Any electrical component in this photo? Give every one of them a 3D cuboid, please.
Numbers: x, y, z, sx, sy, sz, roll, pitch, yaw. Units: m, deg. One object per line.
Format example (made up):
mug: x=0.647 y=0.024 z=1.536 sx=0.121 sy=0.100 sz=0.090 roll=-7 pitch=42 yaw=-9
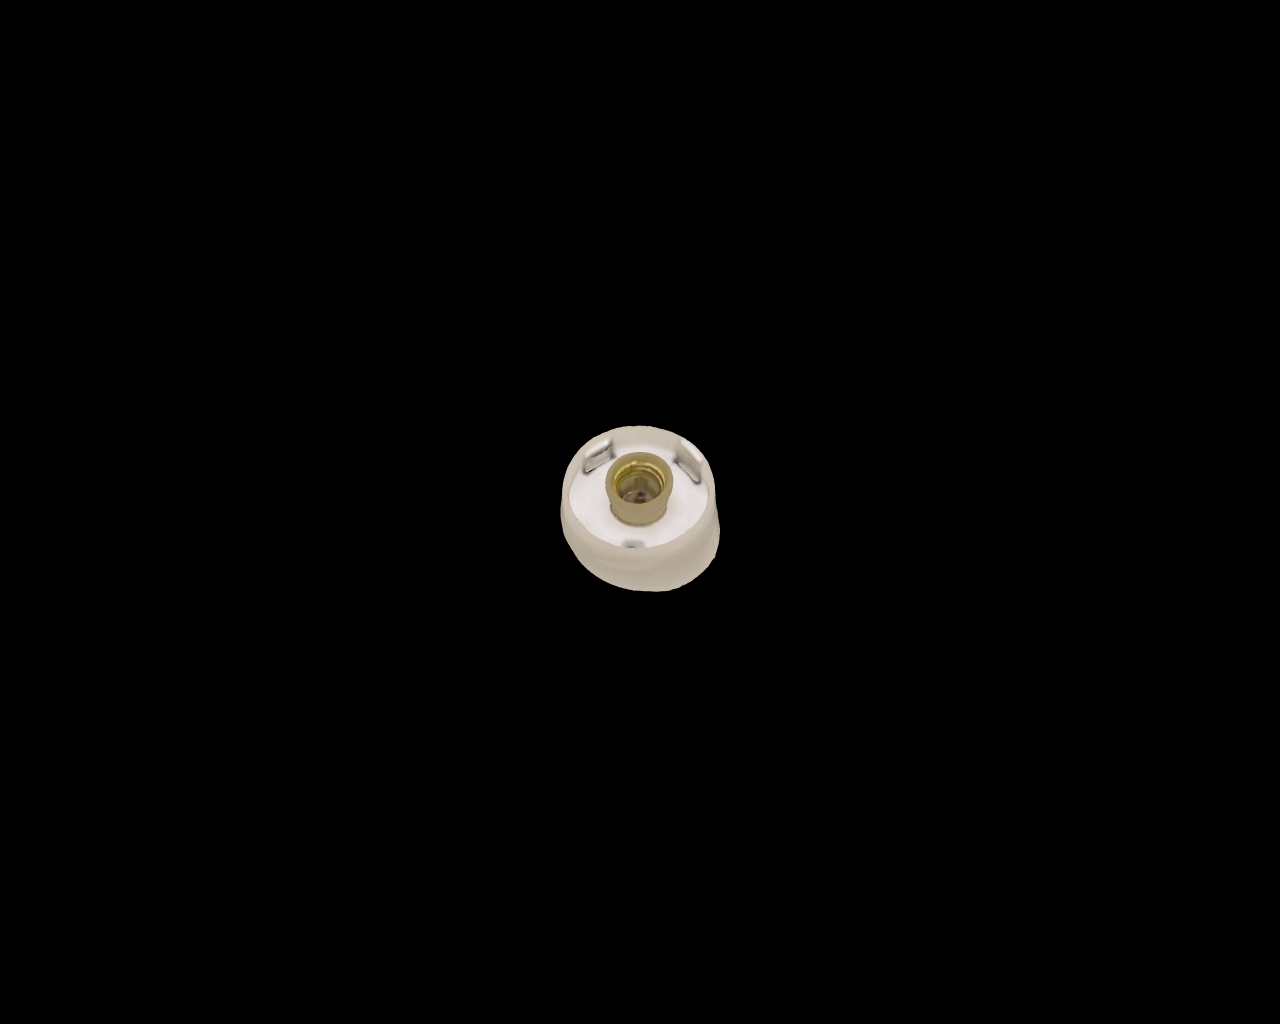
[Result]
electrical component: x=0.001 y=-0.003 z=0.650 sx=0.099 sy=0.099 sz=0.064 roll=0 pitch=-34 yaw=0
